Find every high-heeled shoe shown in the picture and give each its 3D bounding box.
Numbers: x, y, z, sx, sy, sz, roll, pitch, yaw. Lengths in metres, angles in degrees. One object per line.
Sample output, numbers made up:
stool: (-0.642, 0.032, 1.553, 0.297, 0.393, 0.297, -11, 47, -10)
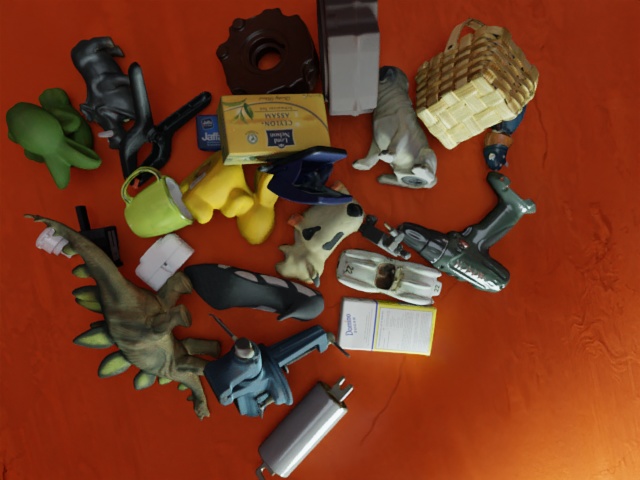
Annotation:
high-heeled shoe: (-0.115, 0.083, 0.983, 0.249, 0.145, 0.086, 25, 112, 20)

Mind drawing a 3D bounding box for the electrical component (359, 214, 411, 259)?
electrical component: (0.117, -0.008, 0.975, 0.078, 0.102, 0.045, 29, 94, -33)

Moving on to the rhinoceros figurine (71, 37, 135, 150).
rhinoceros figurine: (-0.363, -0.251, 0.917, 0.112, 0.073, 0.190, -21, 95, -5)

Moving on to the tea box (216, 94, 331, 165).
tea box: (-0.076, -0.180, 0.872, 0.170, 0.068, 0.098, -8, 84, -20)

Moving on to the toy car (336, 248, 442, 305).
toy car: (0.130, 0.068, 0.998, 0.202, 0.056, 0.073, 14, 92, -6)

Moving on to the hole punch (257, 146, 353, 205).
hole punch: (-0.017, -0.094, 0.878, 0.116, 0.142, 0.092, -12, 91, 34)

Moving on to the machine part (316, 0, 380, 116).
machine part: (0.042, -0.321, 0.874, 0.087, 0.201, 0.201, -6, 50, 0)

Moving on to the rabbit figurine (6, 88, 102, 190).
rabbit figurine: (-0.441, -0.160, 0.866, 0.121, 0.170, 0.159, -35, 96, -2)

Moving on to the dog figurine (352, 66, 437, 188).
dog figurine: (0.156, -0.203, 0.970, 0.172, 0.121, 0.190, 26, 71, -40)

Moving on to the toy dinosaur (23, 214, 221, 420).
toy dinosaur: (-0.304, 0.137, 0.898, 0.199, 0.105, 0.470, -19, 116, 3)

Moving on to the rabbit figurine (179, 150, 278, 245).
rabbit figurine: (-0.140, -0.073, 0.947, 0.162, 0.122, 0.173, -44, 113, -7)

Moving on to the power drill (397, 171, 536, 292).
power drill: (0.285, -0.025, 0.997, 0.232, 0.086, 0.207, 37, 86, -9)

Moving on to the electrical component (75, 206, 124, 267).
electrical component: (-0.385, -0.004, 0.933, 0.048, 0.075, 0.119, -10, 92, -4)

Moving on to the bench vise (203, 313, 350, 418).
bench vise: (-0.077, 0.208, 0.935, 0.241, 0.129, 0.223, -25, 131, -22)

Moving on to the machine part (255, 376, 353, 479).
machine part: (-0.032, 0.346, 0.991, 0.079, 0.079, 0.243, 43, 90, -7)

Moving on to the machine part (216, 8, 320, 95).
machine part: (-0.088, -0.308, 0.919, 0.179, 0.056, 0.179, -2, 76, 9)

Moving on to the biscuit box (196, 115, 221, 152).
biscuit box: (-0.115, -0.189, 0.953, 0.203, 0.059, 0.062, -2, 94, -6)

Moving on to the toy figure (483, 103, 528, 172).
toy figure: (0.342, -0.203, 1.001, 0.064, 0.058, 0.154, 20, 92, -12)

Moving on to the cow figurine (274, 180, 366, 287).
cow figurine: (-0.002, -0.003, 0.969, 0.195, 0.085, 0.127, -40, 91, -3)
